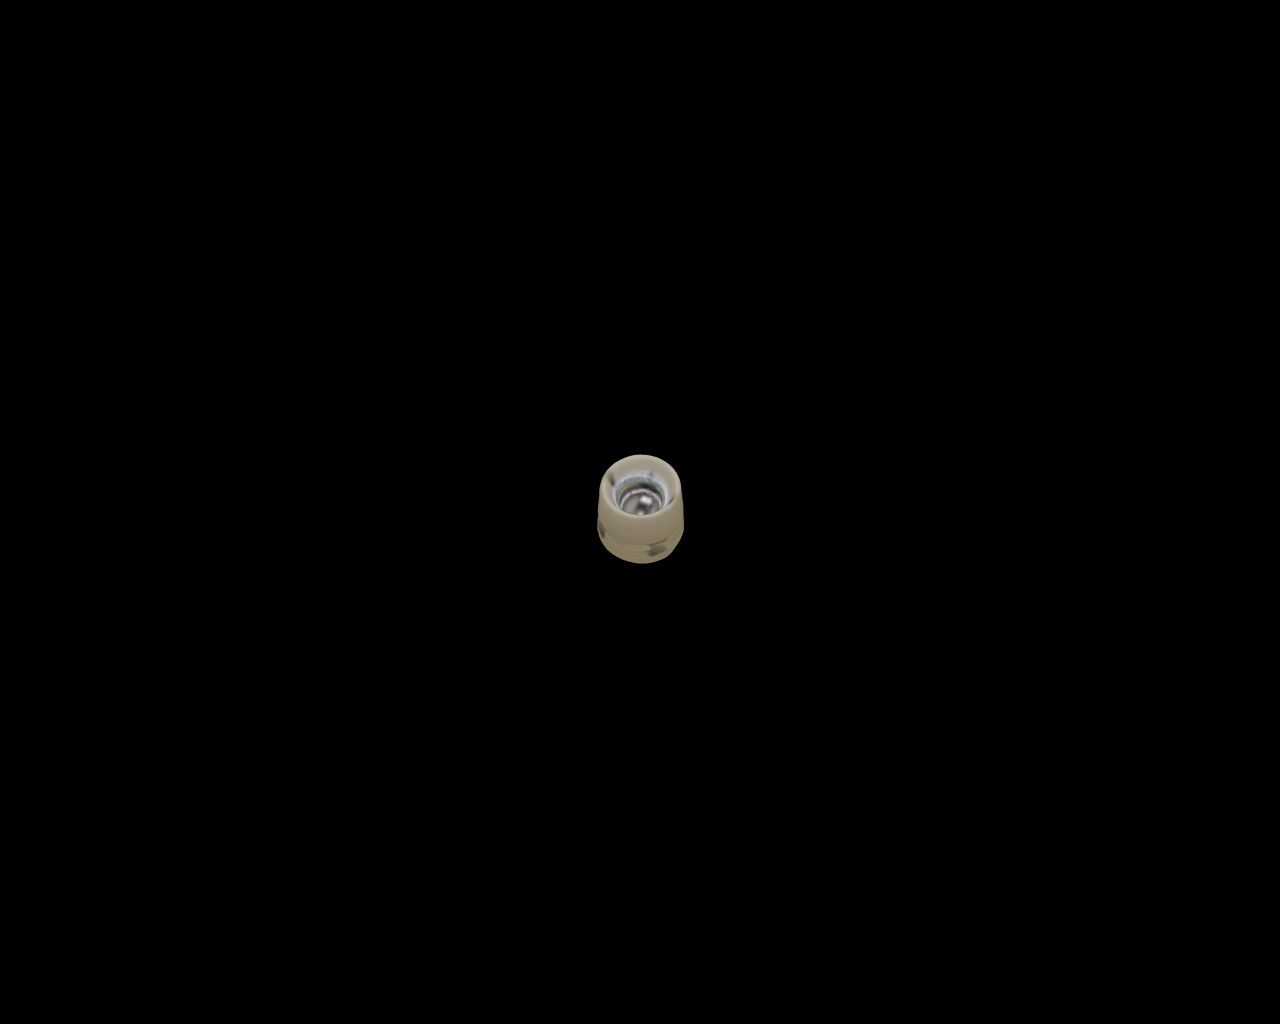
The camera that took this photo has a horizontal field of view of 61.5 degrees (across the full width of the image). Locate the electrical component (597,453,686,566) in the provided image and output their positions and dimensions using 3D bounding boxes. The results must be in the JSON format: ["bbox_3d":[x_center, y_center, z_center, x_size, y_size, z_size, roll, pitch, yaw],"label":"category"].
[{"bbox_3d":[0.001,-0.003,0.650,0.055,0.055,0.047,0,-35,0],"label":"electrical component"}]
